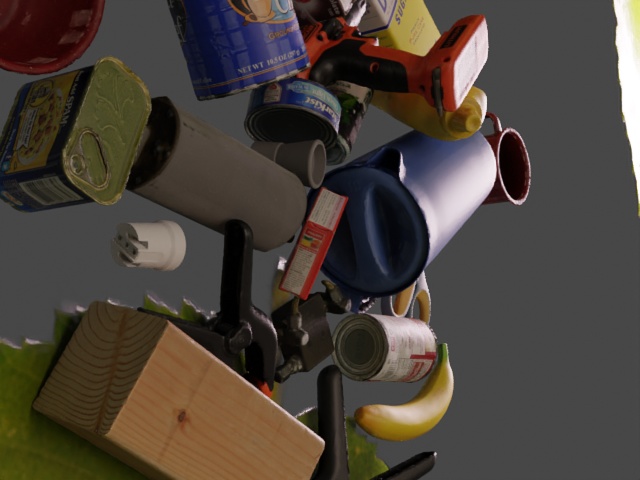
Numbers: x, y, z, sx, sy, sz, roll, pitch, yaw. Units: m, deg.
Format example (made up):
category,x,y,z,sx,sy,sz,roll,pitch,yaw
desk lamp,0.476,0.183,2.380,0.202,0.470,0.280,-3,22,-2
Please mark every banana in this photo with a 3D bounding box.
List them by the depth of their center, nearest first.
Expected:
category,x,y,z,sx,sy,sz,roll,pitch,yaw
banana,0.097,0.177,1.142,0.197,0.037,0.069,-28,88,-55

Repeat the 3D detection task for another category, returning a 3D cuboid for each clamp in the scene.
category,x,y,z,sx,sy,sz,roll,pitch,yaw
clamp,-0.072,0.067,0.883,0.120,0.039,0.171,-47,139,-14
clamp,0.017,0.234,1.001,0.164,0.036,0.209,49,54,-19

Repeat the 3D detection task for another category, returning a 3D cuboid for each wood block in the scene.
category,x,y,z,sx,sy,sz,roll,pitch,yaw
wood block,-0.098,0.139,0.802,0.206,0.090,0.090,46,64,-42

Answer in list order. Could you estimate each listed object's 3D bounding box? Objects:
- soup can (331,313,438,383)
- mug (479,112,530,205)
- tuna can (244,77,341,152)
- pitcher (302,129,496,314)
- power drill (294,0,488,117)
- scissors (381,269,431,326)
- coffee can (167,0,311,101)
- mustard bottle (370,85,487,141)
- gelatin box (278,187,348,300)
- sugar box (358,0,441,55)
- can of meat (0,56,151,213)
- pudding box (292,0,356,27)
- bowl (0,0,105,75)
category,x,y,z,sx,sy,sz,roll,pitch,yaw
soup can,0.065,0.109,1.074,0.102,0.069,0.068,11,75,-54
mug,0.195,-0.095,1.282,0.093,0.082,0.117,-10,93,-55
tuna can,-0.024,-0.112,0.967,0.086,0.086,0.033,37,53,-46
pitcher,0.090,-0.036,1.099,0.145,0.149,0.242,61,34,-5
power drill,0.060,-0.184,1.016,0.184,0.188,0.057,-59,147,-40
scissors,0.117,0.026,1.208,0.096,0.016,0.201,61,41,-31
coffee can,-0.075,-0.199,0.893,0.102,0.103,0.140,-36,114,-52
mustard bottle,0.112,-0.140,1.070,0.096,0.192,0.058,0,110,-19
gelatin box,-0.006,0.001,0.964,0.089,0.030,0.073,-69,-178,-64
sugar box,0.084,-0.237,1.180,0.176,0.048,0.093,58,42,-34
can of meat,-0.176,-0.070,0.743,0.057,0.084,0.102,42,52,-44
pudding box,-0.030,-0.252,0.978,0.113,0.090,0.039,60,40,-30
bowl,-0.222,-0.187,0.721,0.161,0.055,0.162,13,74,-54
